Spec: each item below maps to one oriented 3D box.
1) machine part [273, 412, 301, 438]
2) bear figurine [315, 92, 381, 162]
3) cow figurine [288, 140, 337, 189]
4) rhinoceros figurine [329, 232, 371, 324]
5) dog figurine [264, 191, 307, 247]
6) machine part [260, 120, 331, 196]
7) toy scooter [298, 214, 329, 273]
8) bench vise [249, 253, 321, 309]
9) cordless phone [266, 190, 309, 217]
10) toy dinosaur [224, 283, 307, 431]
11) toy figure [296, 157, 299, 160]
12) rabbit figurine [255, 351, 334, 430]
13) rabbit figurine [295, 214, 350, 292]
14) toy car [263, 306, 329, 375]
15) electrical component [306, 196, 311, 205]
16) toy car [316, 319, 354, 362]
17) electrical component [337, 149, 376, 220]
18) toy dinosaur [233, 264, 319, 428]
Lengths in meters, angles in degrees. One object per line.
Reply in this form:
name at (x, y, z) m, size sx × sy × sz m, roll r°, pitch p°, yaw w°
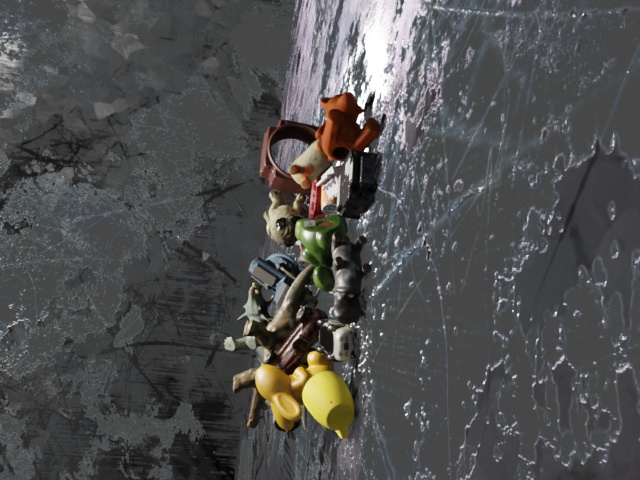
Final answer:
machine part at (-0.097, 0.454, 1.530) m, size 0.243 × 0.079 × 0.079 m, roll -98°, pitch 19°, yaw -59°
bear figurine at (0.059, -0.268, 1.170) m, size 0.132 × 0.120 × 0.196 m, roll 118°, pitch 163°, yaw -52°
cow figurine at (0.006, -0.218, 1.353) m, size 0.195 × 0.085 × 0.127 m, roll -46°, pitch 10°, yaw 3°
rhinoceros figurine at (0.051, 0.073, 1.058) m, size 0.112 × 0.073 × 0.190 m, roll 112°, pitch 163°, yaw -47°
dog figurine at (-0.093, -0.019, 1.411) m, size 0.191 × 0.121 × 0.172 m, roll -93°, pitch 0°, yaw -53°
machine part at (-0.068, -0.241, 1.570) m, size 0.087 × 0.201 × 0.201 m, roll 131°, pitch 147°, yaw -64°
toy scooter at (-0.003, -0.004, 1.381) m, size 0.183 × 0.075 × 0.135 m, roll 91°, pitch -155°, yaw -61°
bench vise at (-0.078, 0.111, 1.534) m, size 0.240 × 0.224 × 0.128 m, roll -20°, pitch -53°, yaw -68°
cordless phone at (-0.070, -0.059, 1.564) m, size 0.089 × 0.146 × 0.184 m, roll -46°, pitch 37°, yaw 7°
toy dinosaur at (-0.124, 0.321, 1.493) m, size 0.131 × 0.405 × 0.192 m, roll -36°, pitch -8°, yaw 30°
toy figure at (-0.041, -0.238, 1.751) m, size 0.180 × 0.082 × 0.089 m, roll -151°, pitch 68°, yaw -81°
rabbit figurine at (-0.061, 0.331, 1.185) m, size 0.121 × 0.173 × 0.162 m, roll 118°, pitch 162°, yaw -51°
rabbit figurine at (0.023, 0.044, 1.211) m, size 0.159 × 0.121 × 0.170 m, roll -125°, pitch 26°, yaw -65°
toy car at (-0.052, 0.245, 1.253) m, size 0.202 × 0.089 × 0.053 m, roll -52°, pitch 18°, yaw 10°
electrical component at (-0.013, -0.158, 1.653) m, size 0.078 × 0.045 × 0.102 m, roll -15°, pitch 66°, yaw 47°
toy car at (0.030, 0.207, 1.119) m, size 0.202 × 0.056 × 0.073 m, roll 161°, pitch 111°, yaw -79°
electrical component at (0.077, -0.117, 1.108) m, size 0.134 × 0.058 × 0.115 m, roll 128°, pitch 147°, yaw -68°
toy dinosaur at (-0.095, 0.253, 1.339) m, size 0.105 × 0.198 × 0.471 m, roll -145°, pitch 70°, yaw -77°
